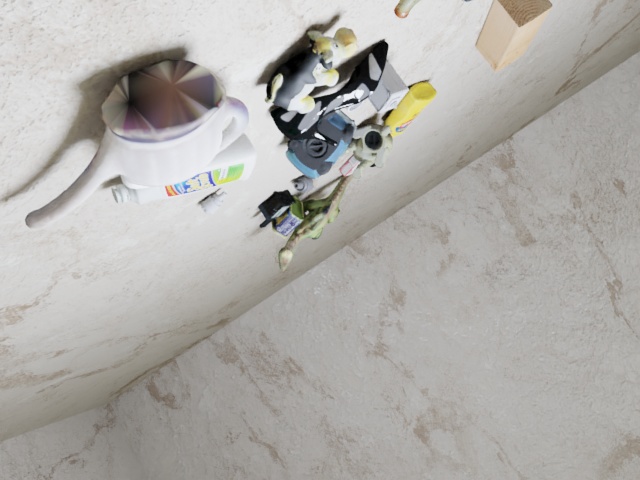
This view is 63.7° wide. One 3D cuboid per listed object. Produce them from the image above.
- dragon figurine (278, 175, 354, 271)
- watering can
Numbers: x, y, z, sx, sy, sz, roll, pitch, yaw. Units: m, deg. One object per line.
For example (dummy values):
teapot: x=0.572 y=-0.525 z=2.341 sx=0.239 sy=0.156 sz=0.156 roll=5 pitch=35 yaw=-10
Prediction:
dragon figurine: x=0.005 y=-0.078 z=1.549 sx=0.122 sy=0.410 sz=0.244 roll=40 pitch=0 yaw=-9
watering can: x=-0.246 y=-0.124 z=0.703 sx=0.351 sy=0.105 sz=0.220 roll=-30 pitch=-12 yaw=-21
